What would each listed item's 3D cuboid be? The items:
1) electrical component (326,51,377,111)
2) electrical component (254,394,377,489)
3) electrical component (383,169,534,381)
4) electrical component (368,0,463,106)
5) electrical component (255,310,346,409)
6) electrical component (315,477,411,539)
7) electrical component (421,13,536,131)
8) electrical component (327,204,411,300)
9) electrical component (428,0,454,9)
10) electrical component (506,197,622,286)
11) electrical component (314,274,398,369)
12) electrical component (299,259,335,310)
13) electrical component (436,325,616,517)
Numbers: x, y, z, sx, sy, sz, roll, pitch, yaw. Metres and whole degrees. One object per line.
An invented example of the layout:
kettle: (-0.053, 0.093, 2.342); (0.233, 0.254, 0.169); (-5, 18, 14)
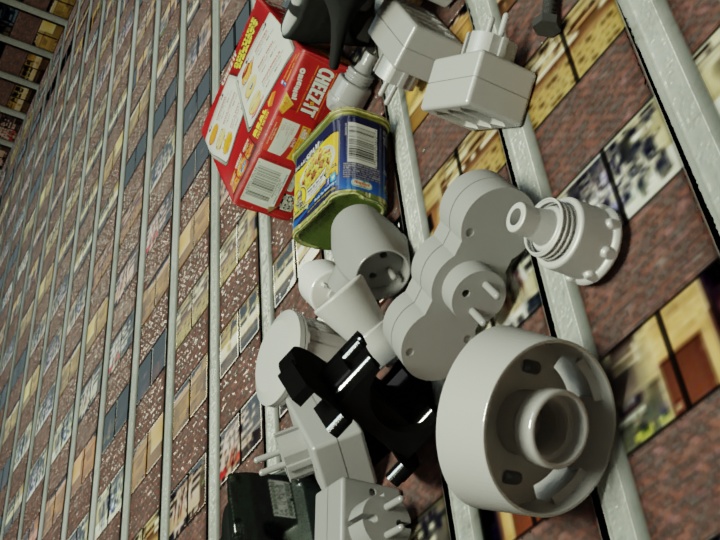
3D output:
electrical component: (-0.004, -0.168, 0.966); (0.061, 0.035, 0.035); (-59, 28, 21)
electrical component: (-0.039, 0.130, 0.779); (0.083, 0.076, 0.047); (-133, 25, -65)
electrical component: (0.069, 0.010, 0.682); (0.138, 0.052, 0.073); (-64, 27, 14)
electrical component: (0.035, -0.170, 0.872); (0.075, 0.047, 0.083); (-61, 27, 22)
electrical component: (-0.050, 0.076, 0.880); (0.080, 0.051, 0.080); (-43, 38, 46)
electrical component: (0.008, 0.170, 0.707); (0.077, 0.047, 0.065); (-42, 39, 47)
electrical component: (0.087, -0.142, 0.750); (0.066, 0.047, 0.076); (10, 82, 64)
electrical component: (0.000, 0.000, 0.837); (0.079, 0.044, 0.077); (-62, 27, 21)
electrical component: (0.070, -0.266, 0.848); (0.096, 0.061, 0.061); (-38, 41, 50)
electrical component: (0.112, -0.021, 0.603); (0.048, 0.062, 0.048); (-42, 38, 47)
electrical component: (0.004, 0.042, 0.777); (0.044, 0.065, 0.044); (-39, 1, 1)
electrical component: (-0.032, 0.010, 0.901); (0.040, 0.040, 0.078); (-68, 25, 9)
electrical component: (0.084, 0.079, 0.561); (0.064, 0.099, 0.099); (1, 75, 58)
